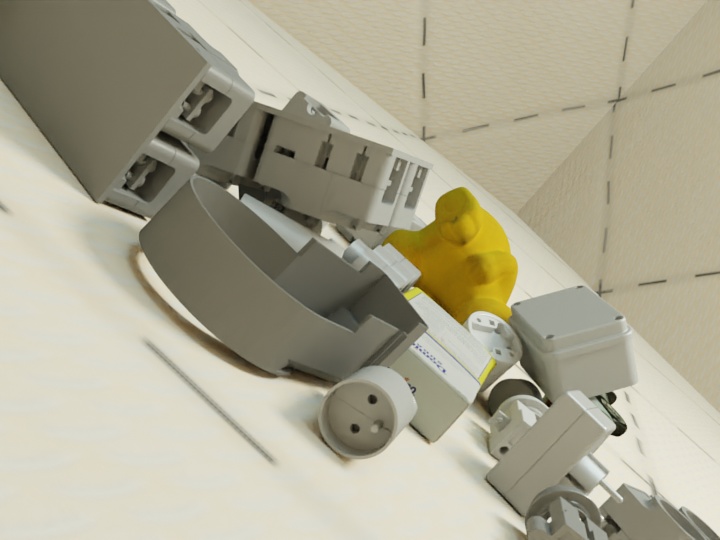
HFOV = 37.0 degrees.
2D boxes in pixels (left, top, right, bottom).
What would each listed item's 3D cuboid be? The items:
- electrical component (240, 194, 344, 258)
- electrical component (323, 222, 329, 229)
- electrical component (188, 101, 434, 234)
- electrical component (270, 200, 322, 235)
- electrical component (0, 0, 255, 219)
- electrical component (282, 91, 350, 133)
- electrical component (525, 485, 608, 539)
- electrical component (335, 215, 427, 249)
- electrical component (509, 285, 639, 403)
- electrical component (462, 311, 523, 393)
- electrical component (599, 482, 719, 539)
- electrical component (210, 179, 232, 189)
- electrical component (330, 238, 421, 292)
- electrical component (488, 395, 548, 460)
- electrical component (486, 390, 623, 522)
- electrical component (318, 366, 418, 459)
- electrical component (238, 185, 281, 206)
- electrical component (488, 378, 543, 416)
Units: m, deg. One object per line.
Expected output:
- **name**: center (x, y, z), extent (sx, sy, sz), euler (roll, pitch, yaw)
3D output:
- **electrical component**: center (-0.056, -0.015, 0.741), extent (0.077, 0.043, 0.079), euler (29, -1, -6)
- **electrical component**: center (-0.054, -0.070, 0.981), extent (0.077, 0.044, 0.079), euler (43, 11, 11)
- **electrical component**: center (-0.054, -0.082, 0.775), extent (0.186, 0.060, 0.105), euler (21, 6, 17)
- **electrical component**: center (-0.063, -0.032, 0.804), extent (0.062, 0.048, 0.048), euler (34, 11, -1)
- **electrical component**: center (-0.160, -0.131, 0.690), extent (0.186, 0.105, 0.060), euler (47, 12, 30)
- **electrical component**: center (-0.059, -0.119, 1.038), extent (0.050, 0.089, 0.056), euler (45, 11, 20)
- **electrical component**: center (0.128, 0.166, 0.670), extent (0.066, 0.048, 0.055), euler (39, 18, -10)
- **electrical component**: center (0.026, -0.043, 1.112), extent (0.061, 0.061, 0.096), euler (47, 12, 29)
- **electrical component**: center (0.179, 0.061, 0.911), extent (0.113, 0.078, 0.057), euler (-119, -165, -73)
- **electrical component**: center (0.102, 0.071, 0.912), extent (0.055, 0.047, 0.055), euler (23, 37, -19)
- **electrical component**: center (0.252, 0.240, 0.764), extent (0.105, 0.060, 0.186), euler (29, 16, -49)
- **electrical component**: center (-0.113, -0.109, 0.897), extent (0.058, 0.057, 0.078), euler (37, 11, -20)
- **electrical component**: center (0.000, 0.000, 0.868), extent (0.074, 0.052, 0.138), euler (43, 11, 5)
- **electrical component**: center (0.126, 0.127, 0.824), extent (0.066, 0.048, 0.055), euler (39, 18, -11)
- **electrical component**: center (0.145, 0.138, 0.737), extent (0.076, 0.083, 0.047), euler (45, 11, 19)
- **electrical component**: center (0.007, 0.077, 0.608), extent (0.043, 0.043, 0.081), euler (42, 10, 7)
- **electrical component**: center (-0.063, -0.069, 0.860), extent (0.042, 0.064, 0.081), euler (17, 68, -66)
- **electrical component**: center (0.138, 0.114, 0.927), extent (0.040, 0.040, 0.078), euler (45, 11, 20)
